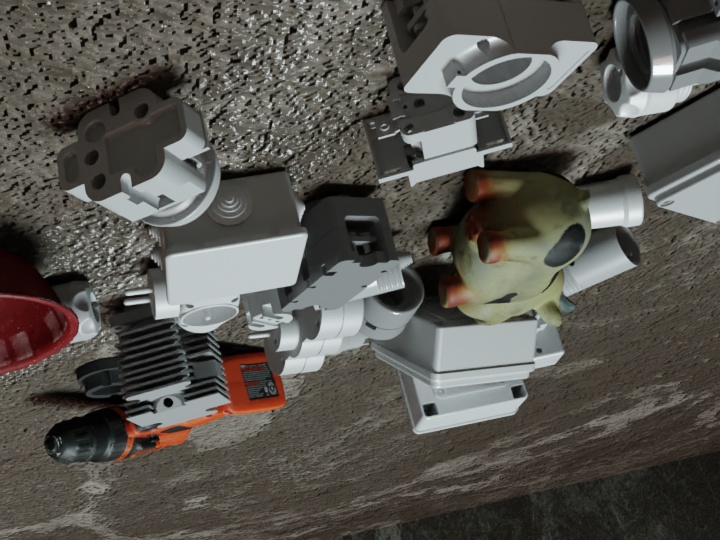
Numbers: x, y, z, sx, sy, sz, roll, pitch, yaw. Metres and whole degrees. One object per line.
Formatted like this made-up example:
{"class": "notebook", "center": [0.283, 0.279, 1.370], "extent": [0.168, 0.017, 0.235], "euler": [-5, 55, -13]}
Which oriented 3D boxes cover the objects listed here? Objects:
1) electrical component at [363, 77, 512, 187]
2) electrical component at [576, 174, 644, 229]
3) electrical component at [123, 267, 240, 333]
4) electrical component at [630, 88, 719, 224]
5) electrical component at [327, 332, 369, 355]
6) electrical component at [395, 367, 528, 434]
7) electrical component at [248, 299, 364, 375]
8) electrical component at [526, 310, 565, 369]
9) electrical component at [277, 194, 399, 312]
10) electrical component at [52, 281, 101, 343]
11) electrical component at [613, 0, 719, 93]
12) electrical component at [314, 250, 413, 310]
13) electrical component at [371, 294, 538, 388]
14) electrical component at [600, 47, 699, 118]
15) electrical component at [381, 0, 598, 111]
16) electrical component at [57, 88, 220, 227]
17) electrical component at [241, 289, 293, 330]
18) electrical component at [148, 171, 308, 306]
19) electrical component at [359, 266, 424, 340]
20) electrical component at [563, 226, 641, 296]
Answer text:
{"class": "electrical component", "center": [0.043, -0.085, 0.622], "extent": [0.081, 0.042, 0.063], "euler": [-16, 159, 2]}
{"class": "electrical component", "center": [0.189, -0.051, 0.823], "extent": [0.046, 0.040, 0.040], "euler": [-9, 161, 1]}
{"class": "electrical component", "center": [-0.129, 0.015, 0.772], "extent": [0.079, 0.044, 0.077], "euler": [-7, 159, -18]}
{"class": "electrical component", "center": [0.266, -0.085, 0.756], "extent": [0.109, 0.056, 0.109], "euler": [-30, 155, 36]}
{"class": "electrical component", "center": [-0.016, 0.055, 0.971], "extent": [0.046, 0.040, 0.040], "euler": [-2, 158, -46]}
{"class": "electrical component", "center": [0.094, 0.093, 1.047], "extent": [0.109, 0.108, 0.056], "euler": [-10, 157, -13]}
{"class": "electrical component", "center": [-0.057, 0.048, 0.900], "extent": [0.074, 0.052, 0.138], "euler": [-5, 158, -26]}
{"class": "electrical component", "center": [0.154, 0.042, 0.985], "extent": [0.047, 0.083, 0.075], "euler": [-11, 160, -8]}
{"class": "electrical component", "center": [-0.021, -0.014, 0.751], "extent": [0.050, 0.055, 0.089], "euler": [0, 157, -34]}
{"class": "electrical component", "center": [-0.218, 0.033, 0.761], "extent": [0.062, 0.043, 0.043], "euler": [-12, 160, -3]}
{"class": "electrical component", "center": [0.171, -0.127, 0.573], "extent": [0.057, 0.058, 0.078], "euler": [-17, 161, -2]}
{"class": "electrical component", "center": [0.000, 0.000, 0.822], "extent": [0.081, 0.043, 0.043], "euler": [-14, 161, 0]}
{"class": "electrical component", "center": [0.083, 0.059, 0.952], "extent": [0.109, 0.056, 0.109], "euler": [-3, -166, -30]}
{"class": "electrical component", "center": [0.177, -0.114, 0.632], "extent": [0.062, 0.043, 0.043], "euler": [-11, 160, -12]}
{"class": "electrical component", "center": [0.065, -0.116, 0.531], "extent": [0.089, 0.055, 0.050], "euler": [-4, 158, -28]}
{"class": "electrical component", "center": [-0.110, -0.056, 0.571], "extent": [0.078, 0.058, 0.057], "euler": [-21, 156, 17]}
{"class": "electrical component", "center": [-0.073, 0.018, 0.817], "extent": [0.040, 0.046, 0.040], "euler": [-13, 160, -5]}
{"class": "electrical component", "center": [-0.086, -0.020, 0.698], "extent": [0.100, 0.048, 0.099], "euler": [-10, 160, -13]}
{"class": "electrical component", "center": [0.022, 0.023, 0.888], "extent": [0.055, 0.055, 0.047], "euler": [-5, 155, -24]}
{"class": "electrical component", "center": [0.198, -0.008, 0.939], "extent": [0.081, 0.043, 0.043], "euler": [-27, 157, 33]}
